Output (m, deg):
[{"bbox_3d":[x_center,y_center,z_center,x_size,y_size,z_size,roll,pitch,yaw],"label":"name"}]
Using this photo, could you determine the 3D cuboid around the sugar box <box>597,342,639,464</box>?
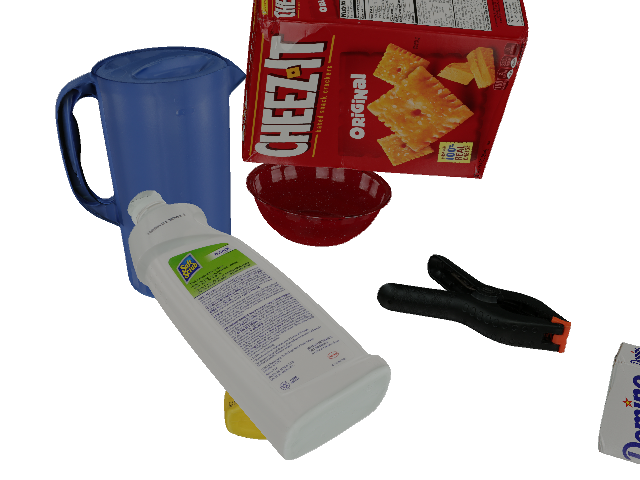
[{"bbox_3d":[0.323,0.153,0.873,0.176,0.093,0.048,12,24,20],"label":"sugar box"}]

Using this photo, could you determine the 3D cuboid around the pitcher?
[{"bbox_3d":[-0.161,-0.066,1.074,0.149,0.243,0.144,11,27,26],"label":"pitcher"}]

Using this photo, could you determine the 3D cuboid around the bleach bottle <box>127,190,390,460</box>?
[{"bbox_3d":[-0.063,0.046,0.823,0.102,0.068,0.251,-27,58,-29],"label":"bleach bottle"}]

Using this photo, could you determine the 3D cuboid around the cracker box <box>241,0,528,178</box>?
[{"bbox_3d":[0.047,-0.132,0.881,0.213,0.072,0.164,3,-39,-6],"label":"cracker box"}]

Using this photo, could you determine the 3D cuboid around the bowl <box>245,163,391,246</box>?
[{"bbox_3d":[-0.004,-0.038,1.187,0.162,0.055,0.162,5,27,-3],"label":"bowl"}]

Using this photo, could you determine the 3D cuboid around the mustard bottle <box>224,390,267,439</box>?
[{"bbox_3d":[-0.067,0.150,1.241,0.096,0.058,0.191,-4,30,-6],"label":"mustard bottle"}]

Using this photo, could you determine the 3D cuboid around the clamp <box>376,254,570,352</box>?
[{"bbox_3d":[0.149,0.057,0.988,0.172,0.039,0.120,19,30,17],"label":"clamp"}]
